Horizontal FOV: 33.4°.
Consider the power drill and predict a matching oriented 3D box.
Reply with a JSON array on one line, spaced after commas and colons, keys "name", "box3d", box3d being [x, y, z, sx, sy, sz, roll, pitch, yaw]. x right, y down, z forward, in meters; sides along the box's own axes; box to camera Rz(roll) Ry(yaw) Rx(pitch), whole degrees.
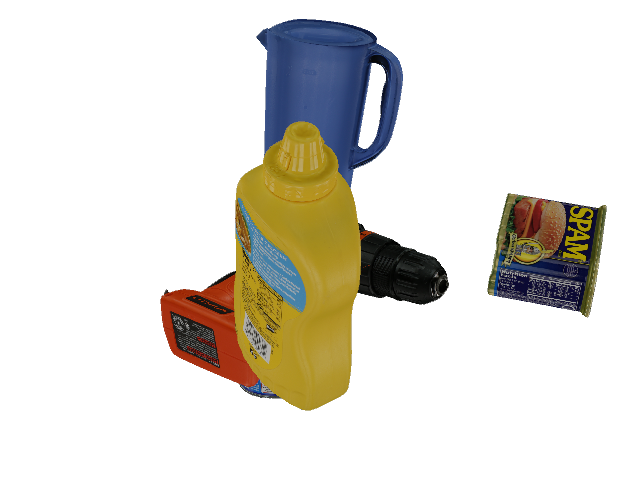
[{"name": "power drill", "box3d": [-0.017, 0.043, 0.846, 0.185, 0.057, 0.187, 15, 32, 40]}]

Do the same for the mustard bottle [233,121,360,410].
[{"name": "mustard bottle", "box3d": [-0.015, 0.009, 0.628, 0.058, 0.192, 0.096, -21, 51, -23]}]

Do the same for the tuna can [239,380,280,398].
[{"name": "tuna can", "box3d": [-0.041, 0.125, 1.075, 0.086, 0.034, 0.086, -3, 20, 1]}]

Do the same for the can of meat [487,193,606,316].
[{"name": "can of meat", "box3d": [0.190, 0.009, 0.893, 0.084, 0.057, 0.102, 10, 43, 13]}]

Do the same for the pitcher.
[{"name": "pitcher", "box3d": [0.001, -0.142, 1.312, 0.144, 0.243, 0.149, -5, 26, -23]}]
